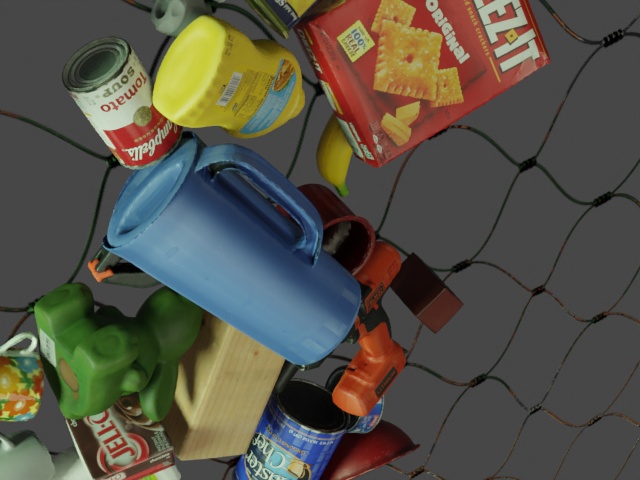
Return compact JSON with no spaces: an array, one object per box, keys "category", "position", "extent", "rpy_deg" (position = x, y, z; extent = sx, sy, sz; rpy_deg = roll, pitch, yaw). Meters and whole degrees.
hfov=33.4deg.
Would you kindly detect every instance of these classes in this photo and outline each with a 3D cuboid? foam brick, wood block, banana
[{"category":"foam brick","position":[0.127,0.064,1.299],"extent":[0.051,0.078,0.053],"rpy_deg":[-44,137,5]},{"category":"wood block","position":[-0.106,0.135,1.184],"extent":[0.090,0.091,0.206],"rpy_deg":[2,123,-36]},{"category":"banana","position":[0.046,-0.134,1.115],"extent":[0.069,0.037,0.198],"rpy_deg":[-1,128,-56]}]

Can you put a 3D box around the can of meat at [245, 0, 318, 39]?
[{"category":"can of meat","position":[-0.036,-0.245,0.950],"extent":[0.084,0.057,0.102],"rpy_deg":[-46,138,2]}]

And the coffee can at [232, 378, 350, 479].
[{"category":"coffee can","position":[-0.037,0.258,1.323],"extent":[0.102,0.103,0.140],"rpy_deg":[6,120,-38]}]

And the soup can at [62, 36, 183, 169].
[{"category":"soup can","position":[-0.174,-0.121,0.945],"extent":[0.068,0.069,0.102],"rpy_deg":[-36,136,-6]}]

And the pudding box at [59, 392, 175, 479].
[{"category":"pudding box","position":[-0.218,0.210,1.149],"extent":[0.089,0.114,0.039],"rpy_deg":[-20,136,-21]}]

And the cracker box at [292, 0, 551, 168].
[{"category":"cracker box","position":[0.101,-0.194,1.040],"extent":[0.213,0.072,0.164],"rpy_deg":[-32,115,-9]}]

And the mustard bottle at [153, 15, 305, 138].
[{"category":"mustard bottle","position":[-0.068,-0.142,0.986],"extent":[0.096,0.058,0.191],"rpy_deg":[-60,154,13]}]

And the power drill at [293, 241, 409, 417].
[{"category":"power drill","position":[0.038,0.118,1.215],"extent":[0.184,0.057,0.187],"rpy_deg":[-48,147,-29]}]

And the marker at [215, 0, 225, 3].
[{"category":"marker","position":[-0.130,-0.234,0.919],"extent":[0.120,0.020,0.020],"rpy_deg":[16,114,-42]}]

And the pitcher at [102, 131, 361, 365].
[{"category":"pitcher","position":[-0.069,0.013,1.013],"extent":[0.242,0.149,0.145],"rpy_deg":[38,84,-27]}]

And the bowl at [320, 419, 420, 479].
[{"category":"bowl","position":[0.048,0.278,1.403],"extent":[0.162,0.055,0.162],"rpy_deg":[-22,170,-4]}]

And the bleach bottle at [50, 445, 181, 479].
[{"category":"bleach bottle","position":[-0.289,0.288,1.202],"extent":[0.250,0.068,0.102],"rpy_deg":[-28,137,-10]}]

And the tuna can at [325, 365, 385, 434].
[{"category":"tuna can","position":[0.042,0.200,1.344],"extent":[0.033,0.086,0.086],"rpy_deg":[8,119,-37]}]

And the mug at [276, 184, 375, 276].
[{"category":"mug","position":[-0.008,0.001,1.150],"extent":[0.093,0.082,0.117],"rpy_deg":[25,107,-45]}]

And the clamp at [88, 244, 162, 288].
[{"category":"clamp","position":[-0.146,0.007,1.084],"extent":[0.171,0.039,0.120],"rpy_deg":[-30,117,-8]}]

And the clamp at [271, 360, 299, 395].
[{"category":"clamp","position":[0.022,0.082,1.270],"extent":[0.164,0.036,0.210],"rpy_deg":[-12,129,-37]}]
